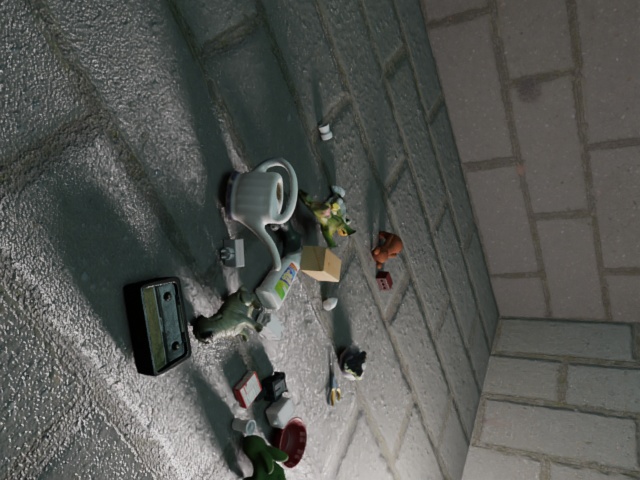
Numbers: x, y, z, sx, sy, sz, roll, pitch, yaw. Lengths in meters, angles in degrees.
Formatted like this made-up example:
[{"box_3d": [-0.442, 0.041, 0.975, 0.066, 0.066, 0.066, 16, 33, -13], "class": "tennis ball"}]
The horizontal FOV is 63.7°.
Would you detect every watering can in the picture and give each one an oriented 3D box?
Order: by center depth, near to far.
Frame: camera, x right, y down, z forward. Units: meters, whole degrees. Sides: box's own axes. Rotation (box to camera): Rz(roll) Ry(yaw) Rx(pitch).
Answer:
[{"box_3d": [-0.184, -0.087, 1.541, 0.103, 0.224, 0.352, 48, 47, -68], "class": "watering can"}]

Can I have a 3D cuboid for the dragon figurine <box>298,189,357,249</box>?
[{"box_3d": [0.006, -0.095, 1.884, 0.241, 0.122, 0.411, 52, -3, -9], "class": "dragon figurine"}]

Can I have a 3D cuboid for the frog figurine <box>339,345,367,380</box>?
[{"box_3d": [0.134, 0.500, 2.113, 0.158, 0.123, 0.138, 117, -35, -83], "class": "frog figurine"}]
